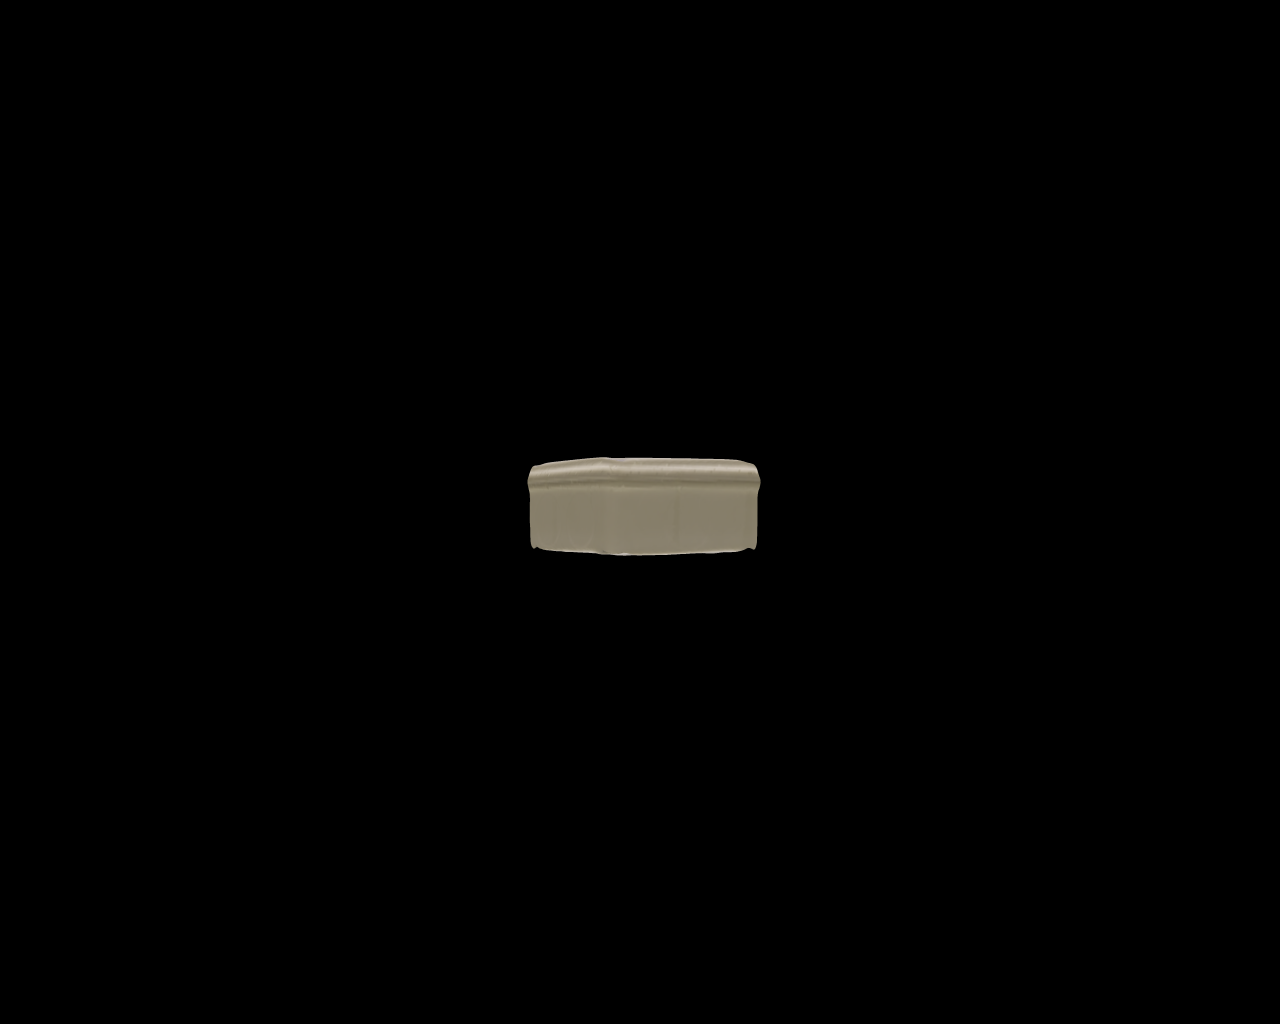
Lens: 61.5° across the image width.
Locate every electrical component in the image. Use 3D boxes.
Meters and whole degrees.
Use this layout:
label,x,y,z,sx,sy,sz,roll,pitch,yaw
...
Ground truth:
label,x,y,z,sx,sy,sz,roll,pitch,yaw
electrical component,0.001,-0.003,0.650,0.109,0.056,0.108,0,0,-32
